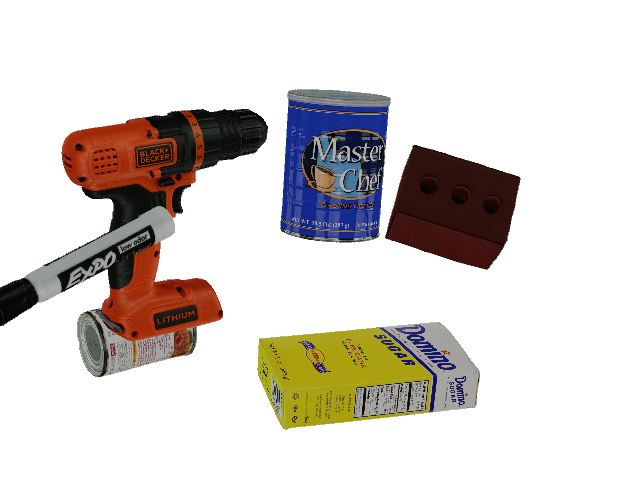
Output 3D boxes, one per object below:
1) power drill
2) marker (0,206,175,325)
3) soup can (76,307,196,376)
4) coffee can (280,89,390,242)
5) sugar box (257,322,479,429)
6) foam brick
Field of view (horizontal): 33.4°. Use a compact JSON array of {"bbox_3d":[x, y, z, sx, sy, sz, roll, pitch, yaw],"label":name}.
[{"bbox_3d":[-0.126,-0.018,0.917,0.184,0.188,0.057,-12,21,-30],"label":"power drill"},{"bbox_3d":[-0.132,0.013,0.584,0.120,0.020,0.020,-31,19,-36],"label":"marker"},{"bbox_3d":[-0.186,0.094,1.076,0.102,0.068,0.069,-12,7,-34],"label":"soup can"},{"bbox_3d":[0.014,-0.077,1.075,0.103,0.140,0.103,4,12,-1],"label":"coffee can"},{"bbox_3d":[0.040,0.115,0.936,0.176,0.048,0.093,-7,26,-15],"label":"sugar box"},{"bbox_3d":[0.089,-0.021,0.726,0.078,0.053,0.051,17,-23,0],"label":"foam brick"}]
